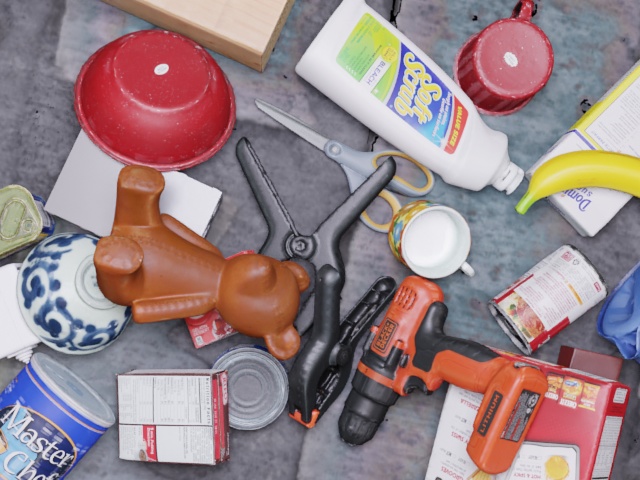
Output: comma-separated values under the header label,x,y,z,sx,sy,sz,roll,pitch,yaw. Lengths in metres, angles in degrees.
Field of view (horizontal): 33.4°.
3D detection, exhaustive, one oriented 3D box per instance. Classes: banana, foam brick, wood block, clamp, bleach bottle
label,x,y,z,sx,sy,sz,roll,pitch,yaw
banana,0.293,-0.053,1.055,0.198,0.037,0.070,5,111,0
foam brick,0.267,0.150,1.083,0.053,0.051,0.078,15,88,-1
wood block,-0.133,-0.255,1.056,0.206,0.090,0.091,24,87,-2
clamp,-0.007,0.001,1.074,0.165,0.036,0.210,2,90,11
clamp,0.019,0.103,1.066,0.120,0.039,0.171,3,112,-45
bleach bottle,0.103,-0.137,1.077,0.251,0.068,0.102,36,74,-6

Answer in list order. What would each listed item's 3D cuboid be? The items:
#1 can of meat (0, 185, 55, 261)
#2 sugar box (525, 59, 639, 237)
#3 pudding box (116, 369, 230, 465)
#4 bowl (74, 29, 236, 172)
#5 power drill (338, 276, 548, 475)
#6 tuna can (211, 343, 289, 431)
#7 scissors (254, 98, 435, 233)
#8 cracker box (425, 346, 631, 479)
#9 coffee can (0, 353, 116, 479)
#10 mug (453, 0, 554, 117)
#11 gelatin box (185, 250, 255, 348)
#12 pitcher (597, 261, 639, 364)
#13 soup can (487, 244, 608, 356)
label,x,y,z,sx,sy,sz,roll,pitch,yaw
can of meat,-0.315,-0.010,1.045,0.102,0.084,0.057,-25,90,-3
sugar box,0.304,-0.096,1.094,0.176,0.048,0.093,-44,91,1
pudding box,-0.145,0.173,1.051,0.114,0.039,0.090,-2,87,21
bowl,-0.156,-0.149,1.037,0.162,0.055,0.162,6,62,-12
power drill,0.111,0.147,1.024,0.188,0.057,0.184,29,98,41
tuna can,-0.073,0.148,1.077,0.086,0.034,0.086,0,89,-2
scissors,0.016,-0.072,1.095,0.201,0.016,0.096,17,88,-2
cracker box,0.192,0.221,1.031,0.164,0.072,0.214,13,88,36
coffee can,-0.282,0.195,1.032,0.103,0.103,0.140,41,87,-1
mug,0.190,-0.187,1.072,0.093,0.081,0.117,21,88,-2
gelatin box,-0.096,0.059,1.065,0.089,0.030,0.073,-22,86,16
pitcher,0.411,0.109,1.061,0.243,0.145,0.149,40,99,-5
soup can,0.229,0.059,1.075,0.102,0.068,0.068,-37,90,-4
